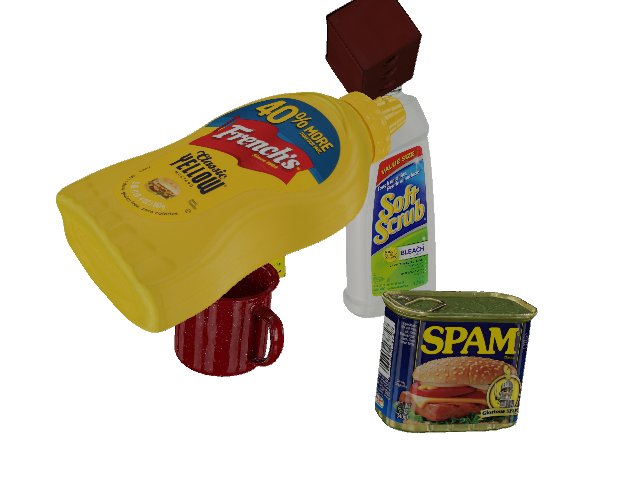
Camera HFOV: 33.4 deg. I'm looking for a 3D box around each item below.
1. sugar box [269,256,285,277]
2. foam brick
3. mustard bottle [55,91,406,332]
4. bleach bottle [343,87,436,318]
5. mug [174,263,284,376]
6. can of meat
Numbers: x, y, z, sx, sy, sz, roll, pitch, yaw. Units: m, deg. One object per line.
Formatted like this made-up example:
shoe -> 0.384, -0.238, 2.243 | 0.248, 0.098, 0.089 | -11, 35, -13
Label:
sugar box -> -0.074, -0.048, 1.324 | 0.048, 0.176, 0.093 | -9, 25, -11
foam brick -> 0.038, -0.145, 0.803 | 0.053, 0.051, 0.078 | -31, -13, -7
mustard bottle -> -0.033, -0.030, 0.560 | 0.191, 0.058, 0.096 | -29, 47, -25
bleach bottle -> 0.067, -0.050, 1.114 | 0.102, 0.251, 0.068 | -11, 22, -15
mug -> -0.076, 0.069, 0.924 | 0.117, 0.081, 0.093 | 25, 31, 33
can of meat -> 0.089, 0.081, 0.721 | 0.102, 0.084, 0.057 | 2, 12, -17
